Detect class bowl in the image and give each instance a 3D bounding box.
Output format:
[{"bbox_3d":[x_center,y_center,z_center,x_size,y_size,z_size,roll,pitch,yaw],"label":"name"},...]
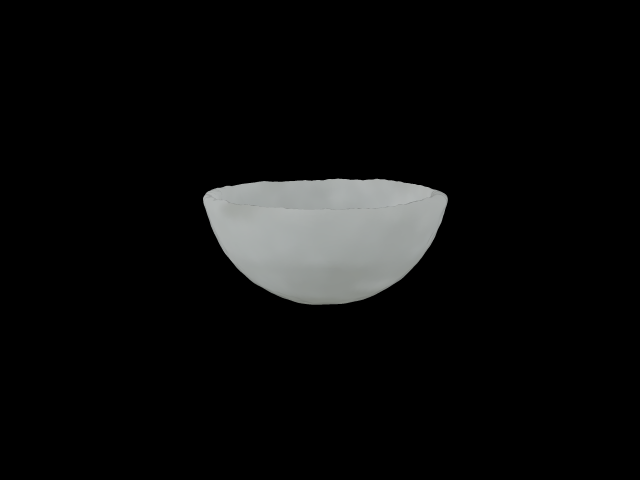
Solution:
[{"bbox_3d":[0.004,0.001,0.400,0.167,0.075,0.167,0,12,0],"label":"bowl"}]
